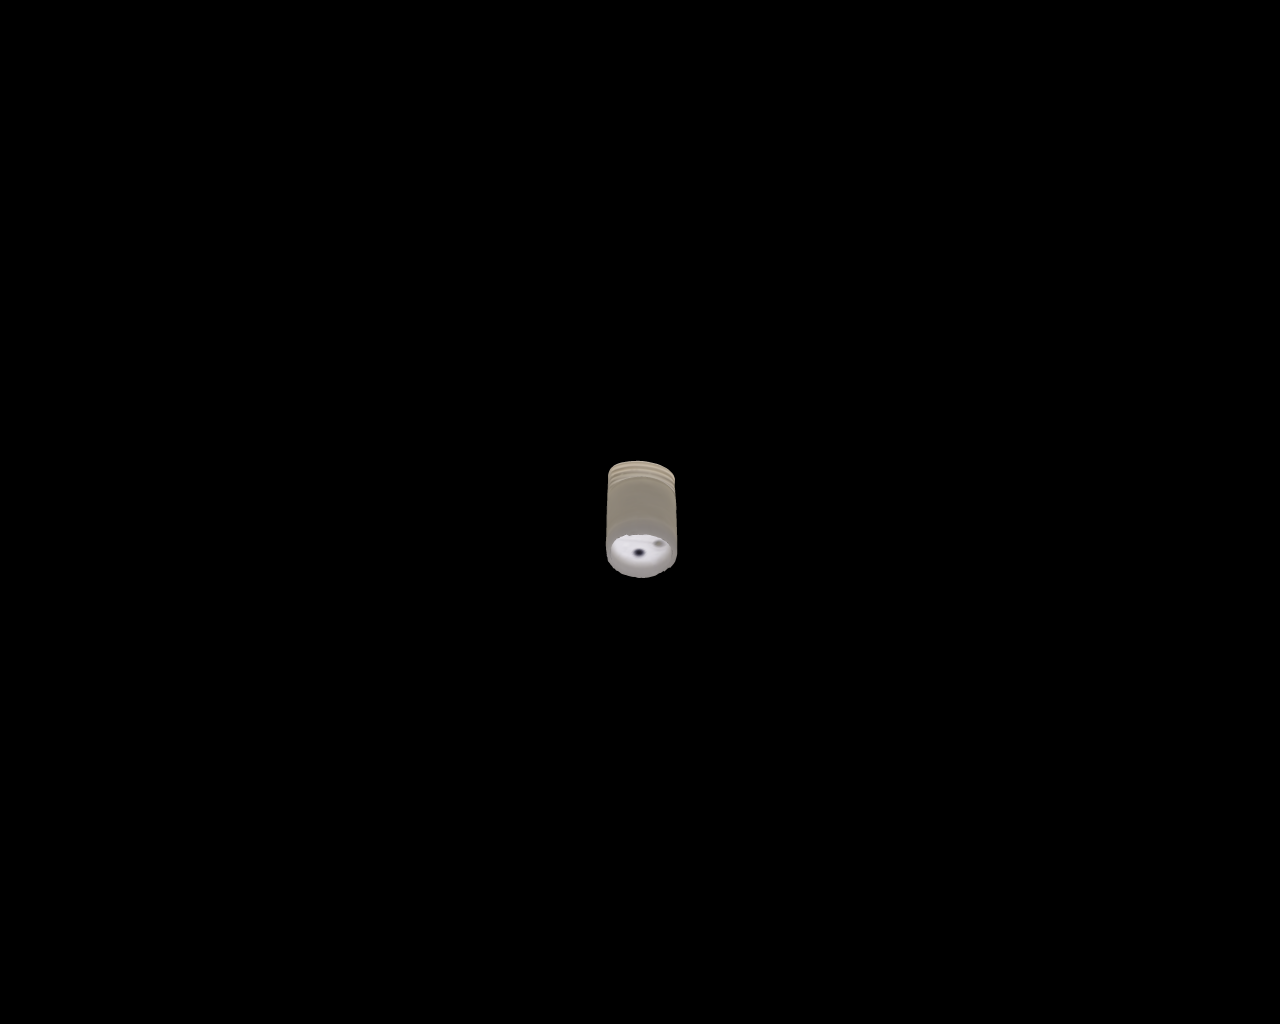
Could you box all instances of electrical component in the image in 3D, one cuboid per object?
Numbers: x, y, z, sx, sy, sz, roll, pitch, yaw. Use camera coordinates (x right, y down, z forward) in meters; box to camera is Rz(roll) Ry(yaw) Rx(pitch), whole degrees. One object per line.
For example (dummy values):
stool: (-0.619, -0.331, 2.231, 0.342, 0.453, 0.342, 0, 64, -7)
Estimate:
electrical component: (0.001, -0.003, 0.650, 0.043, 0.081, 0.043, 0, -43, 0)
